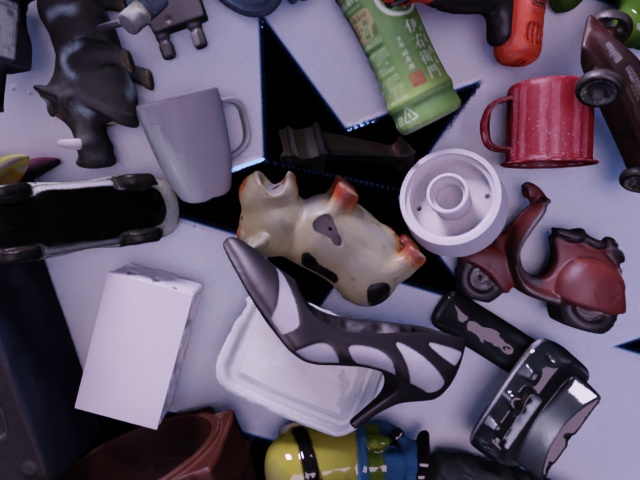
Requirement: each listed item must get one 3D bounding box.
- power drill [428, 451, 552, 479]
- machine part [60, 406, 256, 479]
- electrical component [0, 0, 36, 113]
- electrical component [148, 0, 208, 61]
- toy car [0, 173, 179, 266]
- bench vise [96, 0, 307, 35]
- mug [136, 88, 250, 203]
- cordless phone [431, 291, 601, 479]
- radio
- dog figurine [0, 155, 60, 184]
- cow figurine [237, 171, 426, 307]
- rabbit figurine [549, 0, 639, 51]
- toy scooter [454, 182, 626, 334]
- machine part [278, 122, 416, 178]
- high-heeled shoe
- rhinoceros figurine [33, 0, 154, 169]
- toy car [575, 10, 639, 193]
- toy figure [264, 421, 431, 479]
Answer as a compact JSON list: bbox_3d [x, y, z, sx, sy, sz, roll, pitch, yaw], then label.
[{"bbox_3d":[0.200,0.356,0.609,0.232,0.086,0.207,27,100,-3],"label":"power drill"},{"bbox_3d":[-0.173,0.251,0.528,0.201,0.201,0.087,-19,93,2],"label":"machine part"},{"bbox_3d":[-0.311,-0.179,0.498,0.048,0.075,0.119,8,97,36],"label":"electrical component"},{"bbox_3d":[-0.153,-0.239,0.555,0.063,0.021,0.094,-17,98,2],"label":"electrical component"},{"bbox_3d":[-0.236,-0.023,0.523,0.202,0.056,0.073,-11,97,-35],"label":"toy car"},{"bbox_3d":[-0.109,-0.280,0.479,0.223,0.129,0.240,50,63,-30],"label":"bench vise"},{"bbox_3d":[-0.122,-0.098,0.553,0.109,0.081,0.107,-24,113,-35],"label":"mug"},{"bbox_3d":[0.189,0.154,0.593,0.184,0.088,0.146,33,96,7],"label":"cordless phone"},{"bbox_3d":[-0.310,0.129,0.545,0.073,0.131,0.229,-17,97,0],"label":"radio"},{"bbox_3d":[-0.387,-0.069,0.535,0.219,0.108,0.191,-18,95,-3],"label":"dog figurine"},{"bbox_3d":[-0.001,-0.002,0.558,0.195,0.085,0.127,38,98,-11],"label":"cow figurine"},{"bbox_3d":[0.310,-0.276,0.529,0.159,0.121,0.170,-24,79,8],"label":"rabbit figurine"},{"bbox_3d":[0.244,0.016,0.570,0.184,0.075,0.135,16,95,2],"label":"toy scooter"},{"bbox_3d":[0.027,-0.091,0.550,0.139,0.084,0.039,5,118,-10],"label":"machine part"},{"bbox_3d":[0.031,0.065,0.514,0.145,0.086,0.248,-38,99,-11],"label":"high-heeled shoe"},{"bbox_3d":[-0.233,-0.168,0.538,0.112,0.073,0.190,-10,97,-1],"label":"rhinoceros figurine"},{"bbox_3d":[0.295,-0.128,0.510,0.202,0.053,0.089,41,63,-37],"label":"toy car"},{"bbox_3d":[0.030,0.240,0.586,0.180,0.089,0.082,2,90,1],"label":"toy figure"}]
